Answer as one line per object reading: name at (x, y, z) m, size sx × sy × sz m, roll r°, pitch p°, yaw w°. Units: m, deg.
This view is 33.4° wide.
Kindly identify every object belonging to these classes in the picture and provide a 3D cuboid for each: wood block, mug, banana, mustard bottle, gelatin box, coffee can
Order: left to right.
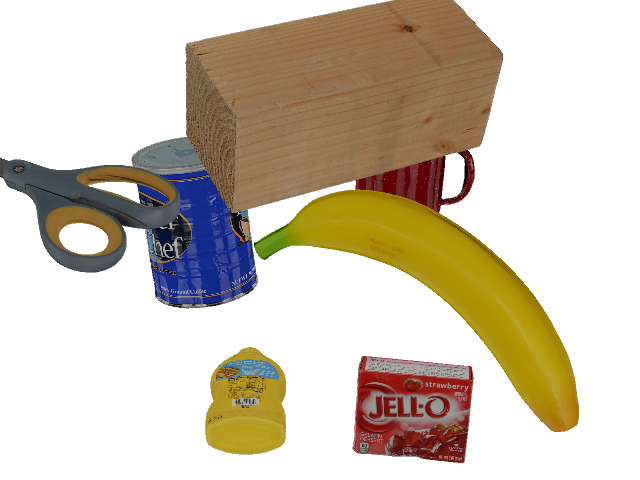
coffee can at (-0.119, -0.020, 1.023) m, size 0.103 × 0.140 × 0.103 m, roll -5°, pitch 21°, yaw 2°
mustard bottle at (-0.092, 0.191, 1.347) m, size 0.096 × 0.058 × 0.191 m, roll -2°, pitch 26°, yaw -1°
wood block at (0.015, -0.104, 0.770) m, size 0.205 × 0.090 × 0.091 m, roll -16°, pitch 51°, yaw -21°
gelatin box at (0.072, 0.132, 0.835) m, size 0.089 × 0.073 × 0.030 m, roll 5°, pitch 19°, yaw 6°
mug at (0.086, -0.065, 0.997) m, size 0.117 × 0.081 × 0.093 m, roll 7°, pitch 13°, yaw 18°
banana at (0.064, 0.025, 0.576) m, size 0.198 × 0.070 × 0.037 m, roll 31°, pitch 15°, yaw 9°

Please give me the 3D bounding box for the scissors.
scissors at (-0.189, -0.027, 0.666) m, size 0.202 × 0.016 × 0.096 m, roll 9°, pitch 44°, yaw 9°
